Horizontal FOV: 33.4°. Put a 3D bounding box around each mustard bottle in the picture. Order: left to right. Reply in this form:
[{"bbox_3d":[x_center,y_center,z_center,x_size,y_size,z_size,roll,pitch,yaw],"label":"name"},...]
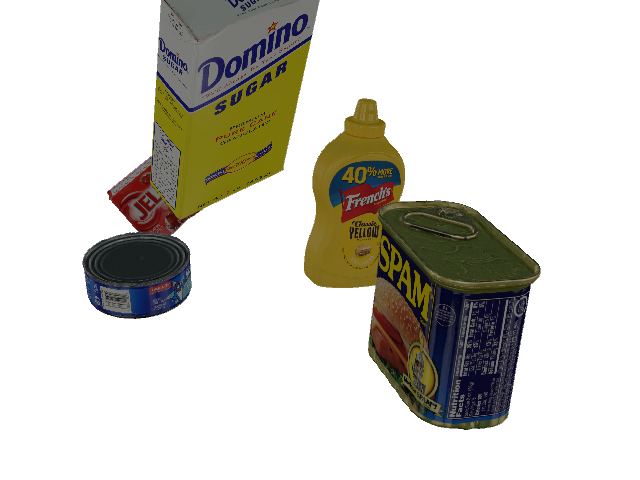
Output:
[{"bbox_3d":[0.038,-0.049,1.085,0.096,0.192,0.058,-3,21,-22],"label":"mustard bottle"}]

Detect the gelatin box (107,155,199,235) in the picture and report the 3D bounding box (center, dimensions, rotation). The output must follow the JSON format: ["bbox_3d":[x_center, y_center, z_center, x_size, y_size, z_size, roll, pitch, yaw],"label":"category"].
[{"bbox_3d":[-0.163,-0.047,1.105,0.089,0.073,0.030,-39,25,-2],"label":"gelatin box"}]

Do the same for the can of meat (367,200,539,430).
[{"bbox_3d":[0.064,0.037,0.549,0.057,0.084,0.102,-3,24,-18],"label":"can of meat"}]

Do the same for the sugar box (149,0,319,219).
[{"bbox_3d":[-0.058,-0.095,0.686,0.093,0.048,0.176,-29,-22,-26],"label":"sugar box"}]

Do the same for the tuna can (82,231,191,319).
[{"bbox_3d":[-0.147,0.028,0.863,0.086,0.034,0.086,-1,29,0],"label":"tuna can"}]
